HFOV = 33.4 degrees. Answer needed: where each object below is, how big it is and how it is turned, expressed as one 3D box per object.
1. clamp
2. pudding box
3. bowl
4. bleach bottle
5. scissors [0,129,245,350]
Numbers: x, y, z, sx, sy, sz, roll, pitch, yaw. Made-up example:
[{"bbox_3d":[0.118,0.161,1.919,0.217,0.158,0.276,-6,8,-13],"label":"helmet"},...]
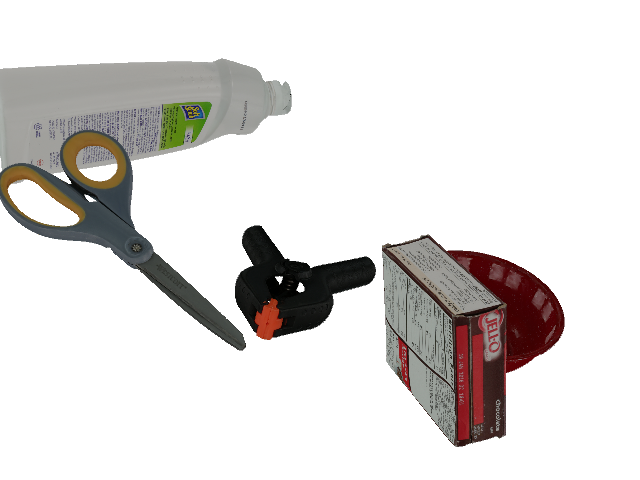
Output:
[{"bbox_3d":[-0.032,0.031,0.878,0.120,0.039,0.171,14,18,16],"label":"clamp"},{"bbox_3d":[0.075,0.059,0.659,0.039,0.090,0.114,-11,25,-17],"label":"pudding box"},{"bbox_3d":[0.145,0.078,1.011,0.162,0.055,0.162,6,35,-5],"label":"bowl"},{"bbox_3d":[-0.150,-0.109,0.924,0.250,0.068,0.103,-7,-32,-18],"label":"bleach bottle"},{"bbox_3d":[-0.115,-0.010,0.694,0.202,0.096,0.016,26,-31,11],"label":"scissors"}]
